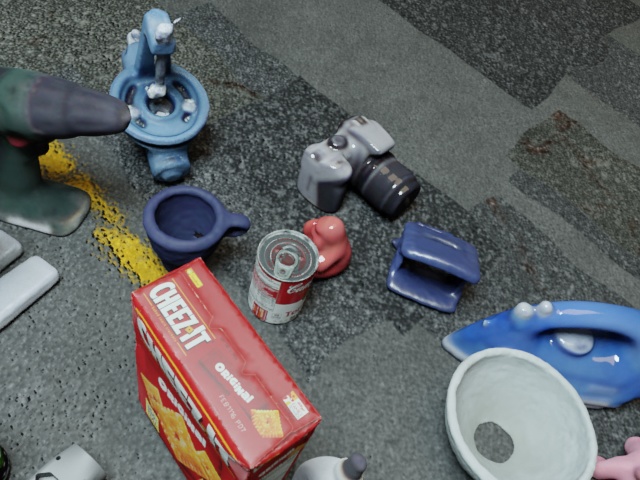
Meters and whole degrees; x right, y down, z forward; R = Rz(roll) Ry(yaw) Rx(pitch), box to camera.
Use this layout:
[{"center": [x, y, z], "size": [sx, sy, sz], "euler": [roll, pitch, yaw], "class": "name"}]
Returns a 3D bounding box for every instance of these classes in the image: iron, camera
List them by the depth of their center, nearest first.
[{"center": [0.289, 0.112, 0.673], "size": [0.258, 0.141, 0.118], "euler": [9, 53, -9], "class": "iron"}, {"center": [0.064, -0.095, 0.789], "size": [0.143, 0.101, 0.136], "euler": [-34, 69, -33], "class": "camera"}]

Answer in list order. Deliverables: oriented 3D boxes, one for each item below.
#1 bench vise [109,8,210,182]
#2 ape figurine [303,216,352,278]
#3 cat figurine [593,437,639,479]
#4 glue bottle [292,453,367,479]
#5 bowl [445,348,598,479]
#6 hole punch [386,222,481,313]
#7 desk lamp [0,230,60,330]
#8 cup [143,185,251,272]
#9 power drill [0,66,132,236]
[{"center": [-0.220, -0.209, 0.719], "size": [0.122, 0.219, 0.207], "euler": [-30, 67, -31], "class": "bench vise"}, {"center": [0.006, 0.003, 0.707], "size": [0.076, 0.092, 0.078], "euler": [18, 52, -2], "class": "ape figurine"}, {"center": [0.377, 0.234, 0.622], "size": [0.128, 0.118, 0.067], "euler": [-17, 60, -25], "class": "cat figurine"}, {"center": [0.013, 0.218, 0.499], "size": [0.037, 0.173, 0.078], "euler": [-7, 56, -19], "class": "glue bottle"}, {"center": [0.203, 0.207, 0.621], "size": [0.167, 0.075, 0.167], "euler": [8, 53, -10], "class": "bowl"}, {"center": [0.147, 0.021, 0.732], "size": [0.108, 0.091, 0.101], "euler": [21, 52, 1], "class": "hole punch"}, {"center": [-0.365, 0.018, 0.516], "size": [0.118, 0.213, 0.203], "euler": [32, 53, 10], "class": "desk lamp"}, {"center": [-0.143, -0.002, 0.667], "size": [0.118, 0.095, 0.091], "euler": [1, 54, -15], "class": "cup"}, {"center": [-0.312, -0.099, 0.621], "size": [0.229, 0.208, 0.075], "euler": [15, 52, -4], "class": "power drill"}]
